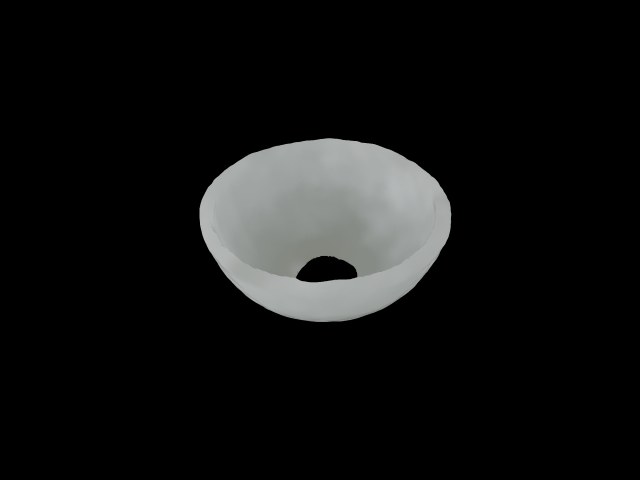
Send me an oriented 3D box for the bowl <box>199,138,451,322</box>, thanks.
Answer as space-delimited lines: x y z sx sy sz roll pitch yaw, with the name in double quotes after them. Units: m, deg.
0.004 0.001 0.400 0.167 0.075 0.167 0 40 0 "bowl"
